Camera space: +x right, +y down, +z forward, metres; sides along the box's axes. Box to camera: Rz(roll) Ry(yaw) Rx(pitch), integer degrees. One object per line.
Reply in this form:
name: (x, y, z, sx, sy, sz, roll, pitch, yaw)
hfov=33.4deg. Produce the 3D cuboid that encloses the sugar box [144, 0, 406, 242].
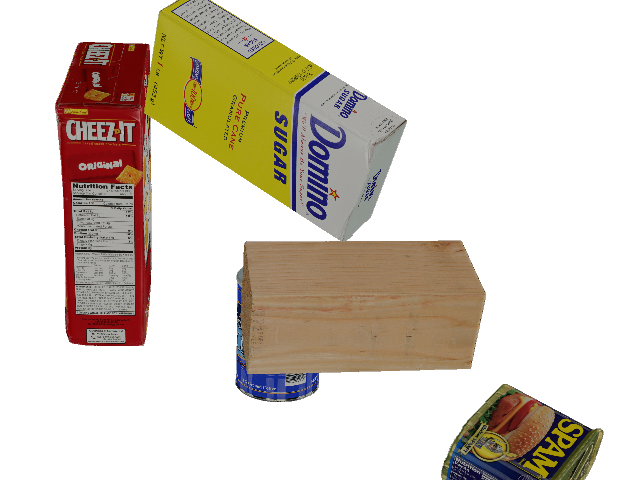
sugar box: (-0.035, -0.083, 0.719, 0.176, 0.093, 0.048, 35, 48, 16)

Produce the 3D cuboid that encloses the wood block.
wood block: (0.034, 0.060, 0.977, 0.206, 0.090, 0.091, 0, 33, -9)

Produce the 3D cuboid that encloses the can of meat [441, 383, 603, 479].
can of meat: (0.153, 0.164, 0.811, 0.084, 0.057, 0.101, 27, 40, 27)

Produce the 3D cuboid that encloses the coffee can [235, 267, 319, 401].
coffee can: (-0.049, 0.106, 1.269, 0.103, 0.140, 0.103, 2, 19, -1)

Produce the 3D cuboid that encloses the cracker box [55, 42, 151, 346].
cracker box: (-0.180, -0.042, 0.904, 0.072, 0.214, 0.164, 0, 27, -7)
